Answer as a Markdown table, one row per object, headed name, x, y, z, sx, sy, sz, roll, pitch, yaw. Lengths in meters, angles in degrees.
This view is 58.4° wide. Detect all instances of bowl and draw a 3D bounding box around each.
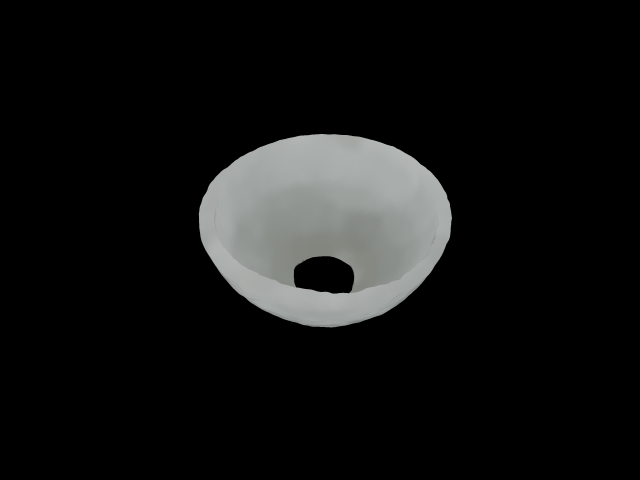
| name | x | y | z | sx | sy | sz | roll | pitch | yaw |
| --- | --- | --- | --- | --- | --- | --- | --- | --- | --- |
| bowl | 0.004 | 0.001 | 0.400 | 0.167 | 0.075 | 0.167 | 0 | 44 | 0 |
